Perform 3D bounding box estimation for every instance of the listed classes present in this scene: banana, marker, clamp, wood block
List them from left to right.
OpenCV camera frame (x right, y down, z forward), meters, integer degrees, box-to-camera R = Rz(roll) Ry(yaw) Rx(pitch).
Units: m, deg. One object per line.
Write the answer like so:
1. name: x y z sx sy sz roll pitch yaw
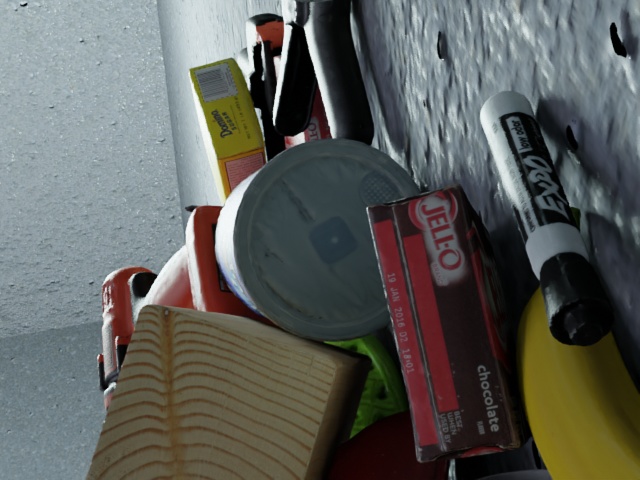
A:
1. wood block: -0.034 0.090 0.539 0.206 0.090 0.091 37 -109 -81
2. clamp: -0.038 -0.115 0.881 0.210 0.036 0.164 120 137 -78
3. clamp: -0.006 -0.136 0.651 0.120 0.039 0.171 3 97 62
4. marker: 0.071 -0.010 0.344 0.121 0.020 0.020 -95 3 -52
5. banana: 0.093 0.064 0.296 0.198 0.037 0.069 -115 18 -58

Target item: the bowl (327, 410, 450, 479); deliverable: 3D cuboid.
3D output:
1. bowl: 0.029 0.150 0.519 0.162 0.055 0.162 9 -90 -82

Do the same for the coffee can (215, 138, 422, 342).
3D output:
1. coffee can: -0.004 0.001 0.602 0.140 0.102 0.103 177 84 -81

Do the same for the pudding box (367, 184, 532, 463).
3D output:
1. pudding box: 0.052 0.034 0.403 0.113 0.039 0.090 35 -137 -76

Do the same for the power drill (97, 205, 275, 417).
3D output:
1. power drill: -0.098 0.076 0.738 0.188 0.057 0.184 -40 53 44

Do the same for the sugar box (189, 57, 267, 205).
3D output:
1. sugar box: -0.071 -0.064 0.906 0.176 0.048 0.093 91 163 -62

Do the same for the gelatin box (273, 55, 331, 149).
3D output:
1. gelatin box: -0.009 -0.096 0.754 0.089 0.030 0.073 -140 42 -76

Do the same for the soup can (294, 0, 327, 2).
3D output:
1. soup can: -0.005 -0.181 0.538 0.068 0.068 0.102 106 153 -68
